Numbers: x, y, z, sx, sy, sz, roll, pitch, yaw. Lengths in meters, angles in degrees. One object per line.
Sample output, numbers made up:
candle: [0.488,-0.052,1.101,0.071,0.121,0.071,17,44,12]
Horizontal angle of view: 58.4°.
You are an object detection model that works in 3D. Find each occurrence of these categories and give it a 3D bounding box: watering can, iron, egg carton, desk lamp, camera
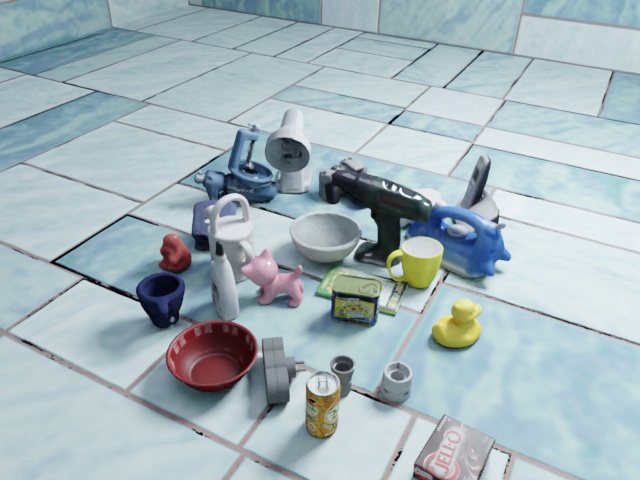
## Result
watering can: [-0.199,-0.015,1.243,0.172,0.194,0.101,20,38,25]
iron: [0.310,-0.020,1.319,0.257,0.141,0.119,27,42,32]
egg carton: [0.251,-0.084,1.474,0.150,0.069,0.107,-4,35,-9]
desk lamp: [-0.079,-0.234,1.553,0.118,0.214,0.203,3,34,2]
camera: [0.086,-0.154,1.544,0.143,0.101,0.136,-18,39,-26]

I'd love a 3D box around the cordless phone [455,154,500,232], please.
cordless phone: [0.394,-0.106,1.411,0.094,0.185,0.147,-3,34,-6]

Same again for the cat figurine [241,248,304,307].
cat figurine: [-0.096,0.073,1.185,0.128,0.118,0.067,2,34,0]

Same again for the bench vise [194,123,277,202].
bench vise: [-0.212,-0.185,1.470,0.208,0.220,0.121,-18,39,-26]

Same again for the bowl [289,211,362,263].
bowl: [0.012,0.005,1.329,0.167,0.075,0.167,1,34,-1]

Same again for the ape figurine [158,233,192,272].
ape figurine: [-0.325,0.024,1.270,0.076,0.092,0.077,-5,35,-10]

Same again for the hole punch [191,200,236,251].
hole punch: [-0.248,-0.035,1.362,0.108,0.091,0.101,-1,34,-4]

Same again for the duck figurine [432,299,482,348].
duck figurine: [0.269,0.154,1.109,0.105,0.086,0.077,-12,36,-18]

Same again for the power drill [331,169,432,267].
power drill: [0.132,-0.048,1.293,0.229,0.208,0.076,11,35,13]

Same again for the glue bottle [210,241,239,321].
glue bottle: [-0.193,0.074,1.130,0.037,0.173,0.078,-19,39,-27]

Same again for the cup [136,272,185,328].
cup: [-0.302,0.132,1.110,0.092,0.095,0.117,-9,36,-16]
